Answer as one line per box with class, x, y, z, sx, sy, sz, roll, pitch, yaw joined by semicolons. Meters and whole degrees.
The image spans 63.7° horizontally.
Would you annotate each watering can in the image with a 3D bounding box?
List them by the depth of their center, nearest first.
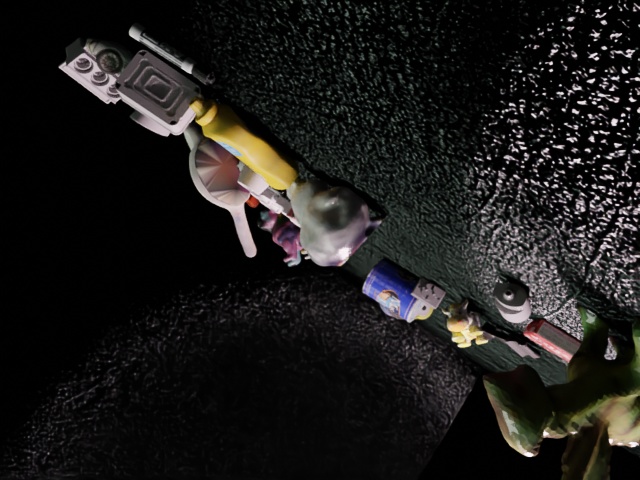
watering can;-0.204;-0.109;1.133;0.345;0.105;0.224;63;164;-11

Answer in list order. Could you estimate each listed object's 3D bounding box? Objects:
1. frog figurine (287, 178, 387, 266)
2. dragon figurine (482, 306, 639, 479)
frog figurine;0.002;-0.041;0.814;0.160;0.125;0.134;42;142;3
dragon figurine;0.323;0.223;0.578;0.406;0.245;0.122;38;167;-26
